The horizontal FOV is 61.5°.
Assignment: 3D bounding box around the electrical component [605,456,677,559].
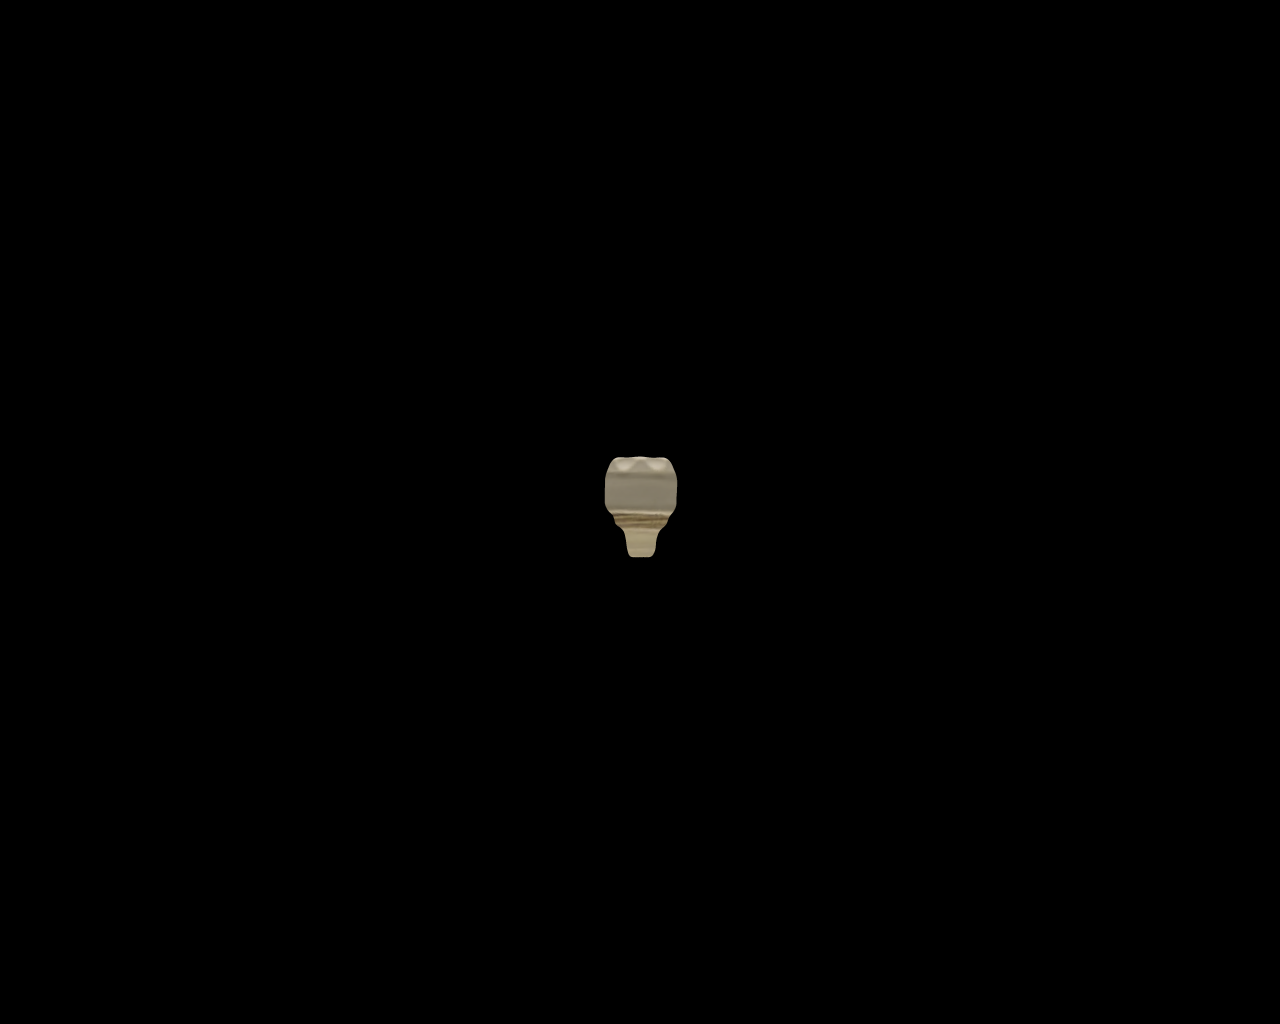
[{"bbox_3d":[0.001,-0.003,0.650,0.043,0.062,0.043,0,0,0],"label":"electrical component"}]
